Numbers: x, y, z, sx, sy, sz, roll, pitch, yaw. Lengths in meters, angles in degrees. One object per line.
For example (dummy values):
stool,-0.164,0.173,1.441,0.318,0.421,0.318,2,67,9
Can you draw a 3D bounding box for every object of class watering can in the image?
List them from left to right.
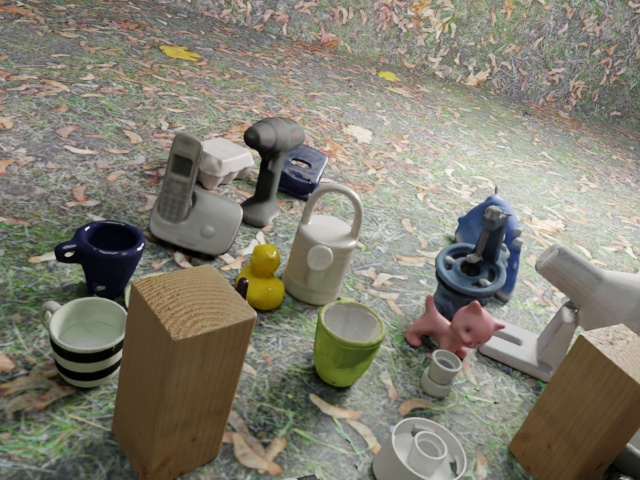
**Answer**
watering can,0.011,0.004,0.911,0.101,0.194,0.172,7,31,-18

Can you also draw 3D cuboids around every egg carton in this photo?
egg carton,-0.214,-0.163,1.203,0.107,0.069,0.151,28,31,18

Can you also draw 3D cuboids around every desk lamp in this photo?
desk lamp,0.388,0.118,0.903,0.203,0.213,0.118,22,29,8

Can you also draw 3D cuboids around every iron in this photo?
iron,0.369,-0.003,1.173,0.119,0.141,0.258,12,30,-10

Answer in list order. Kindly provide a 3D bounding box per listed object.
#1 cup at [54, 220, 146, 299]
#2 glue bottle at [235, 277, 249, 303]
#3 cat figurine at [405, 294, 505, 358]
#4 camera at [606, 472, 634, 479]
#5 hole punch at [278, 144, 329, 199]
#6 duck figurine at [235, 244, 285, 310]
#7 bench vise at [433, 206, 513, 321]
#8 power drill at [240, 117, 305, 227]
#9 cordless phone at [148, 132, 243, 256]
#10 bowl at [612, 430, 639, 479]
cup,-0.304,0.035,0.788,0.118,0.095,0.091,-11,40,-41
glue bottle,-0.106,0.116,0.676,0.037,0.173,0.078,9,30,-15
cat figurine,0.211,0.130,0.883,0.127,0.118,0.067,30,31,20
camera,0.401,0.326,0.669,0.136,0.101,0.144,36,34,30
hole punch,-0.043,-0.152,1.256,0.108,0.091,0.101,20,29,4
duck figurine,-0.087,0.050,0.891,0.078,0.086,0.104,4,32,-23
bench vise,0.276,0.021,1.001,0.121,0.220,0.208,25,30,14
power drill,-0.099,-0.136,1.077,0.075,0.208,0.230,22,29,9
cordless phone,-0.195,-0.075,0.942,0.147,0.185,0.094,17,29,-1
bowl,0.444,0.280,0.799,0.167,0.075,0.167,14,29,-7
